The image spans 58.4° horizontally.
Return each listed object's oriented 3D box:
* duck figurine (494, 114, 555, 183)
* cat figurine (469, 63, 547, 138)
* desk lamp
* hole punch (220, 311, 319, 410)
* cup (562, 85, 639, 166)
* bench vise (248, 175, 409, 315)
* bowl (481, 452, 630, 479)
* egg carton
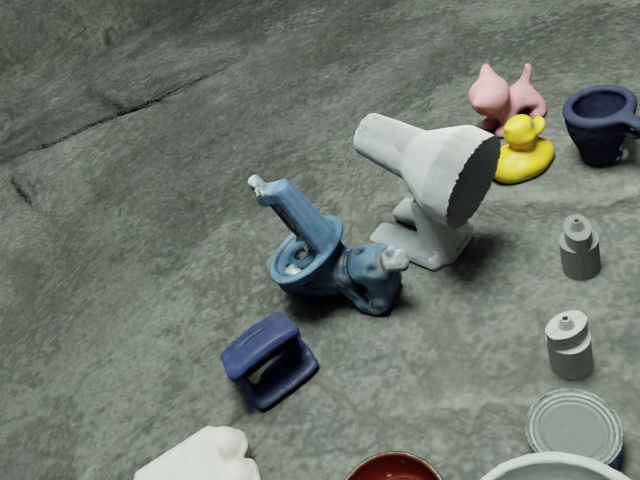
[{"bbox_3d":[0.290,-0.140,0.840,0.104,0.086,0.077,-30,39,-4],"label":"duck figurine"},{"bbox_3d":[0.291,-0.232,0.915,0.128,0.118,0.067,-31,39,-5],"label":"cat figurine"},{"bbox_3d":[0.134,-0.063,0.741,0.202,0.214,0.118,22,59,43],"label":"desk lamp"},{"bbox_3d":[-0.075,0.142,0.731,0.109,0.091,0.100,-36,40,-11],"label":"hole punch"},{"bbox_3d":[0.393,-0.145,0.781,0.092,0.095,0.117,-33,40,-7],"label":"cup"},{"bbox_3d":[0.009,-0.006,0.744,0.207,0.220,0.121,-10,42,20],"label":"bench vise"},{"bbox_3d":[0.197,0.264,0.459,0.167,0.075,0.167,-15,41,14],"label":"bowl"},{"bbox_3d":[-0.139,0.278,0.635,0.150,0.070,0.107,-33,40,-7],"label":"egg carton"}]
